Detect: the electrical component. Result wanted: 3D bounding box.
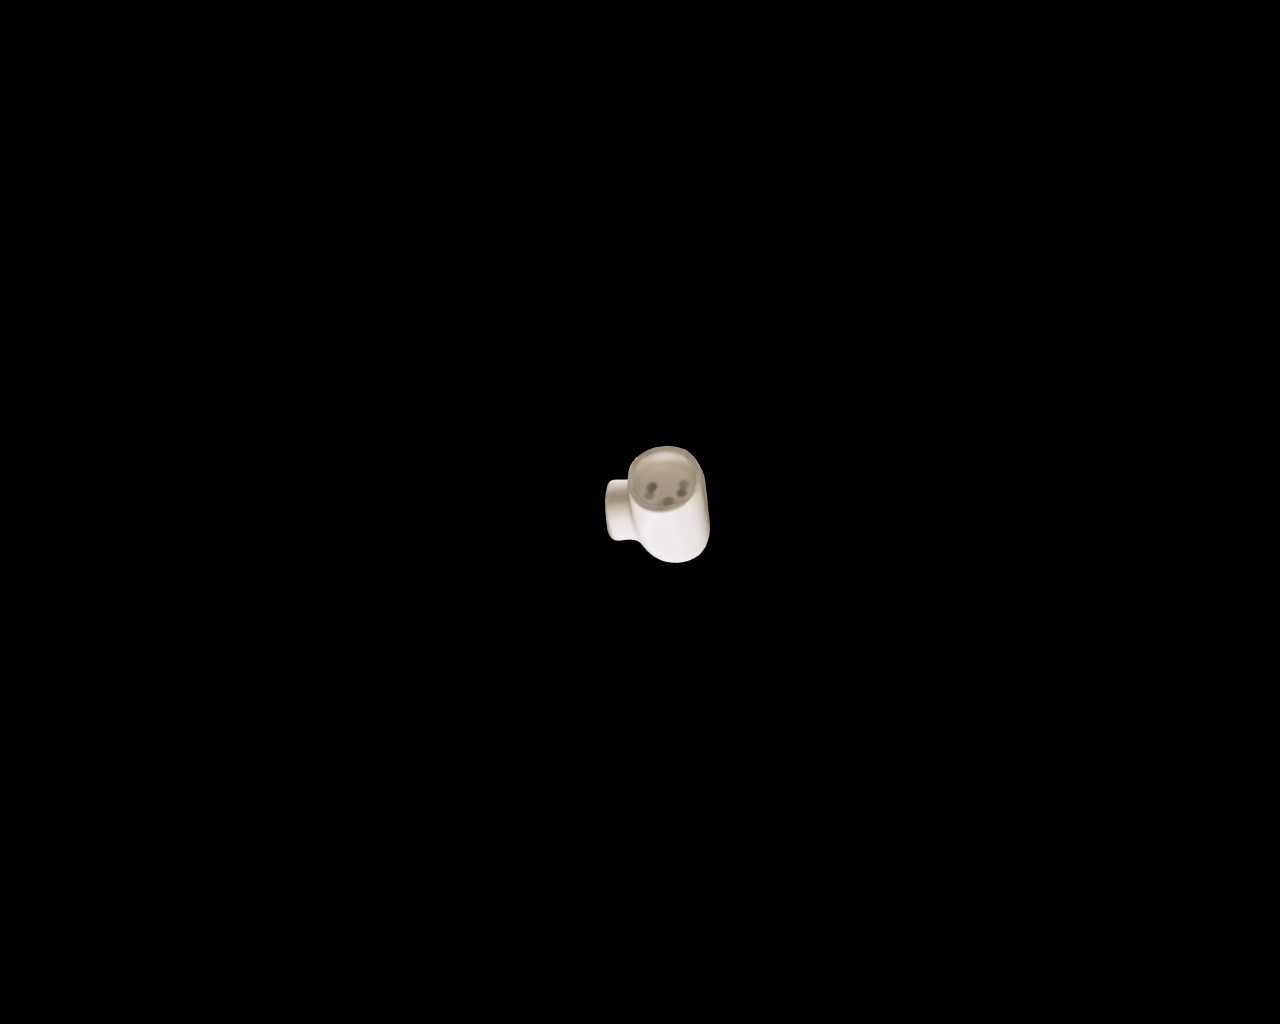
[{"bbox_3d":[0.001,-0.003,0.650,0.079,0.044,0.077,-3,-26,7],"label":"electrical component"}]
